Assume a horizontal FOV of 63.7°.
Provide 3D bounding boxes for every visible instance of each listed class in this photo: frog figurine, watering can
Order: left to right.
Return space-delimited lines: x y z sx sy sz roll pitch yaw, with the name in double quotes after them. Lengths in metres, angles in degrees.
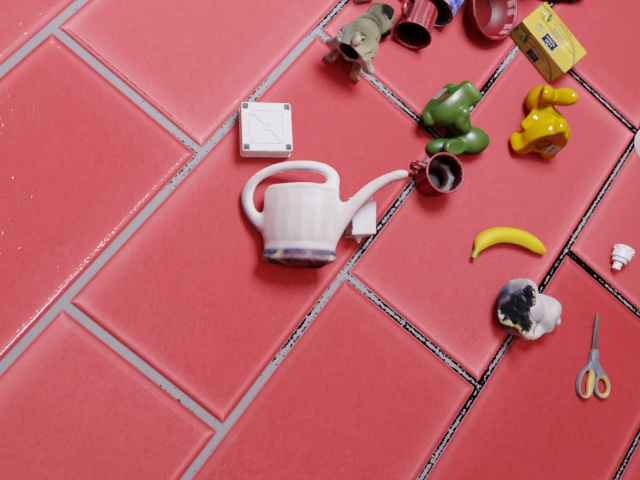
0.003 -0.053 1.054 0.347 0.103 0.226 1 83 10 "watering can"
0.475 0.156 1.172 0.159 0.121 0.139 4 70 -49 "frog figurine"
